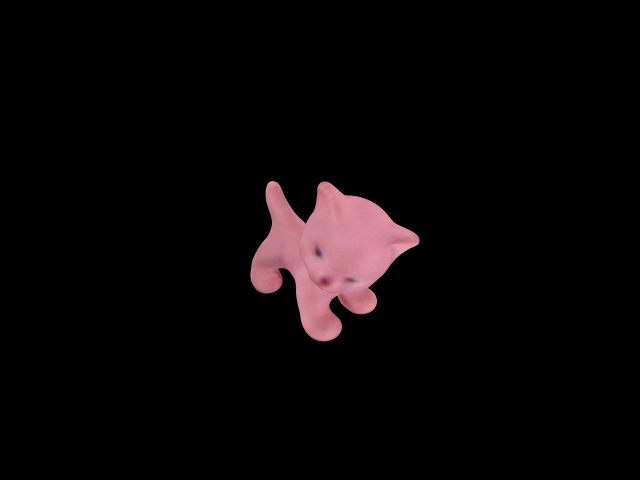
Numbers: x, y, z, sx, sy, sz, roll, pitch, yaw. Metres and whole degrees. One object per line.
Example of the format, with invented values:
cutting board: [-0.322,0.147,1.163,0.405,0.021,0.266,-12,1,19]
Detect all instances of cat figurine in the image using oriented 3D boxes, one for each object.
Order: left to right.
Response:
cat figurine: [0.004,0.001,0.400,0.067,0.118,0.127,-29,46,-33]
